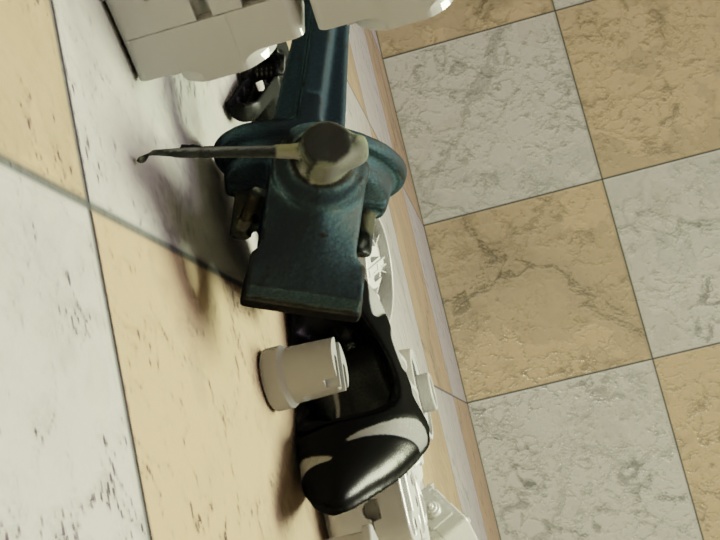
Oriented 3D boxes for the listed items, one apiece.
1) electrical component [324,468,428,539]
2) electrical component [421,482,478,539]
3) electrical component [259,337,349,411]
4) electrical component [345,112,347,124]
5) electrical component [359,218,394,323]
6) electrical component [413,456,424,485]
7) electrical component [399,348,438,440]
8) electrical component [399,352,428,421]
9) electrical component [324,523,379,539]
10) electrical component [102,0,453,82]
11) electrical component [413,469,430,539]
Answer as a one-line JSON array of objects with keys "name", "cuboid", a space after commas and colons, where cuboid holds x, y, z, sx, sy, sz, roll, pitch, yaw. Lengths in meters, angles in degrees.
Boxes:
[{"name": "electrical component", "cuboid": [0.009, 0.169, 0.753, 0.095, 0.059, 0.053, 49, 27, -75]}, {"name": "electrical component", "cuboid": [0.073, 0.257, 1.036, 0.062, 0.061, 0.096, 38, -19, 46]}, {"name": "electrical component", "cuboid": [-0.034, 0.063, 0.667, 0.040, 0.046, 0.040, -15, 90, -79]}, {"name": "electrical component", "cuboid": [-0.039, -0.164, 1.130, 0.062, 0.048, 0.048, -104, 178, -76]}, {"name": "electrical component", "cuboid": [0.000, 0.000, 0.935, 0.099, 0.064, 0.099, 8, 82, -63]}, {"name": "electrical component", "cuboid": [0.038, 0.194, 1.010, 0.048, 0.048, 0.062, -91, 173, -63]}, {"name": "electrical component", "cuboid": [0.048, 0.135, 1.137, 0.108, 0.060, 0.108, -14, 90, -83]}, {"name": "electrical component", "cuboid": [0.012, 0.100, 0.965, 0.073, 0.052, 0.138, 49, -14, 43]}, {"name": "electrical component", "cuboid": [-0.003, 0.210, 0.616, 0.099, 0.048, 0.099, -96, 169, -51]}, {"name": "electrical component", "cuboid": [-0.033, -0.165, 0.572, 0.105, 0.186, 0.060, -95, 168, -54]}, {"name": "electrical component", "cuboid": [0.034, 0.200, 0.910, 0.079, 0.043, 0.077, 148, -72, -79]}]
